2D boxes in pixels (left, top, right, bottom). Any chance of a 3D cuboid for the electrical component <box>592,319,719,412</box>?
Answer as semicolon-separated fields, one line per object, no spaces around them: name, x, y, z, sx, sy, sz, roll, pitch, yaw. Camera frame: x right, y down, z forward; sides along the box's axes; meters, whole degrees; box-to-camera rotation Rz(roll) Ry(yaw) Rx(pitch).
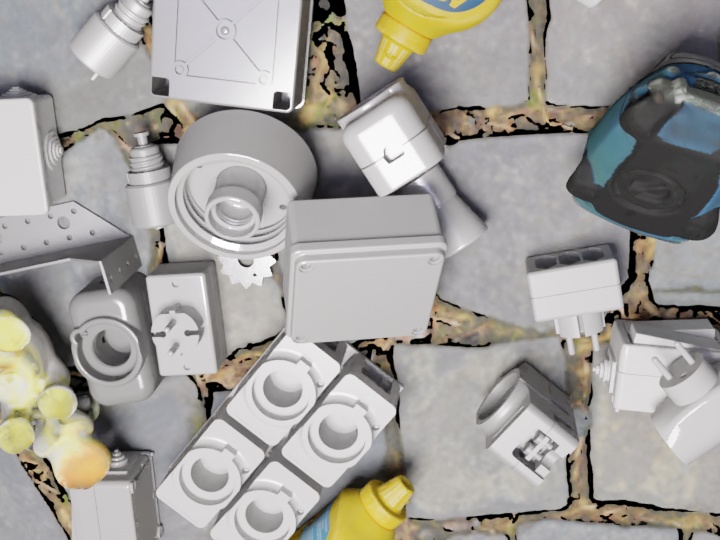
electrical component;0.225;0.070;0.810;0.096;0.061;0.061;5;106;5

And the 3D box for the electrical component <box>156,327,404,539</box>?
electrical component;-0.066;0.138;0.863;0.105;0.060;0.186;38;106;-5

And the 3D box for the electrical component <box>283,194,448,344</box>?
electrical component;0.000;0.000;0.781;0.109;0.056;0.108;-3;144;-9

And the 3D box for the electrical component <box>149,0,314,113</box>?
electrical component;-0.092;-0.174;0.777;0.109;0.056;0.108;7;107;4

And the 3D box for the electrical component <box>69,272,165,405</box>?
electrical component;-0.192;0.056;0.853;0.054;0.059;0.095;-8;105;9

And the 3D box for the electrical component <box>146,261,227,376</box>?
electrical component;-0.139;0.043;0.835;0.047;0.075;0.083;-3;106;7

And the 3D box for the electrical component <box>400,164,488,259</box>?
electrical component;0.060;-0.046;0.807;0.044;0.044;0.065;-33;95;14

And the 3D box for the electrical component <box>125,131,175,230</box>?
electrical component;-0.160;-0.067;0.824;0.040;0.040;0.078;-7;105;8

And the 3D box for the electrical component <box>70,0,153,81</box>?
electrical component;-0.179;-0.177;0.794;0.040;0.040;0.078;44;106;-7

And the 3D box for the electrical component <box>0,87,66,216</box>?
electrical component;-0.279;-0.089;0.826;0.100;0.048;0.099;-2;106;7

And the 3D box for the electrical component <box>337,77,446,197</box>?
electrical component;0.023;-0.097;0.766;0.054;0.095;0.059;-31;100;13

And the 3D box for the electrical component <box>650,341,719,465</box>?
electrical component;0.238;0.085;0.756;0.077;0.044;0.079;-39;99;15

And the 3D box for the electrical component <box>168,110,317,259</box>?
electrical component;-0.088;-0.056;0.788;0.108;0.060;0.108;4;133;4

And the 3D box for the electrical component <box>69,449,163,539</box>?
electrical component;-0.206;0.193;0.893;0.061;0.061;0.096;-1;106;7

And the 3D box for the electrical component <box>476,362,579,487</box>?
electrical component;0.126;0.113;0.819;0.056;0.089;0.050;39;107;-5

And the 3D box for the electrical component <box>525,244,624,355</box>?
electrical component;0.164;0.027;0.812;0.066;0.047;0.076;-10;104;9

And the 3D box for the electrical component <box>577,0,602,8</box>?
electrical component;0.156;-0.214;0.741;0.047;0.055;0.055;34;107;-8
